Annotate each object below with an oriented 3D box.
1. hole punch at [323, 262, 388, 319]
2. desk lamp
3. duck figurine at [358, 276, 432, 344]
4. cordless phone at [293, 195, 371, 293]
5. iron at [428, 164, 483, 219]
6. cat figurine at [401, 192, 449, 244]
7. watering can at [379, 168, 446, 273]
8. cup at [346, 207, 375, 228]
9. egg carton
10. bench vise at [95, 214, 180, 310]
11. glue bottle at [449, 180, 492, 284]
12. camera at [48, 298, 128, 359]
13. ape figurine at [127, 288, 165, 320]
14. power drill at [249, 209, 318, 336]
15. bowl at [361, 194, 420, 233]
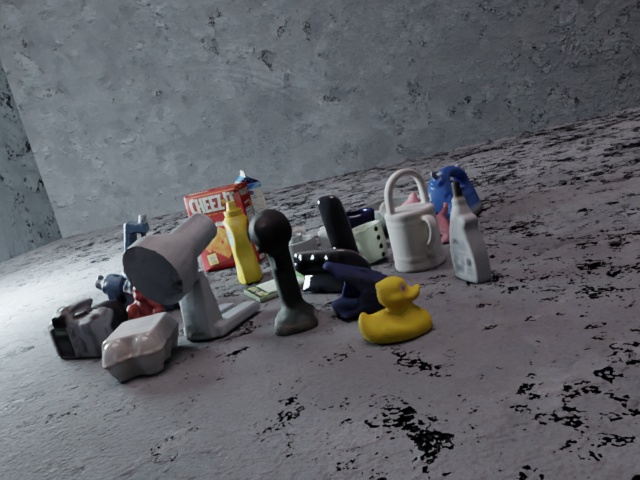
[{"bbox_3d":[0.064,0.071,0.966,0.101,0.091,0.108,-17,12,-12],"label":"hole punch"},{"bbox_3d":[-0.227,0.070,1.016,0.117,0.214,0.204,-7,14,31],"label":"desk lamp"},{"bbox_3d":[0.102,0.096,0.820,0.104,0.086,0.077,-14,12,2],"label":"duck figurine"},{"bbox_3d":[0.010,0.004,1.115,0.147,0.185,0.094,-6,14,34],"label":"cordless phone"},{"bbox_3d":[0.340,-0.128,1.457,0.118,0.141,0.259,-6,14,35],"label":"iron"},{"bbox_3d":[0.229,-0.049,1.274,0.127,0.118,0.067,-9,13,23],"label":"cat figurine"},{"bbox_3d":[0.172,-0.043,1.121,0.101,0.194,0.172,-24,16,-40],"label":"watering can"},{"bbox_3d":[0.083,-0.017,1.352,0.118,0.095,0.091,-21,13,-29],"label":"cup"},{"bbox_3d":[-0.297,0.175,0.959,0.107,0.069,0.150,-14,12,1],"label":"egg carton"},{"bbox_3d":[-0.413,0.061,1.260,0.207,0.220,0.121,-14,12,-1],"label":"bench vise"},{"bbox_3d":[0.244,-0.016,0.963,0.037,0.173,0.078,-18,12,-17],"label":"glue bottle"},{"bbox_3d":[-0.439,0.159,1.124,0.142,0.101,0.137,-7,14,31],"label":"camera"},{"bbox_3d":[-0.366,0.129,1.201,0.077,0.092,0.076,-9,13,25],"label":"ape figurine"},{"bbox_3d":[-0.064,0.045,0.953,0.075,0.208,0.229,-14,12,-1],"label":"power drill"},{"bbox_3d":[0.190,-0.063,1.490,0.167,0.075,0.167,-13,12,3],"label":"bowl"}]
